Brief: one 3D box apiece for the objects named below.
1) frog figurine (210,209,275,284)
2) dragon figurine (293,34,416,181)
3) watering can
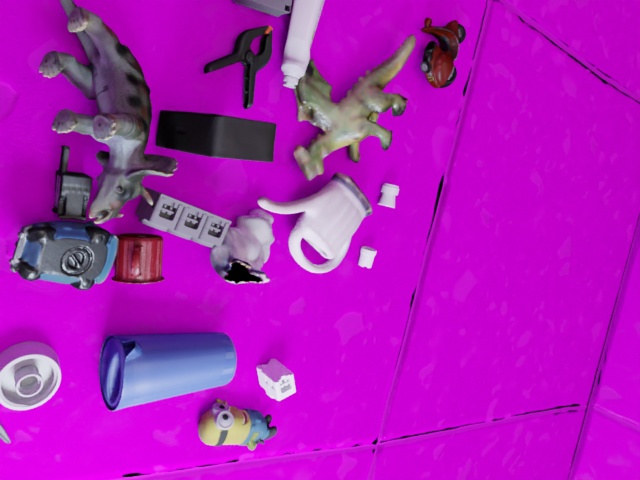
[{"bbox_3d":[-0.160,0.006,1.073,0.136,0.163,0.121,26,-40,-35],"label":"frog figurine"},{"bbox_3d":[0.059,-0.317,1.150,0.241,0.411,0.123,21,-3,-30],"label":"dragon figurine"},{"bbox_3d":[0.003,-0.057,1.139,0.105,0.226,0.341,29,-15,35],"label":"watering can"}]
